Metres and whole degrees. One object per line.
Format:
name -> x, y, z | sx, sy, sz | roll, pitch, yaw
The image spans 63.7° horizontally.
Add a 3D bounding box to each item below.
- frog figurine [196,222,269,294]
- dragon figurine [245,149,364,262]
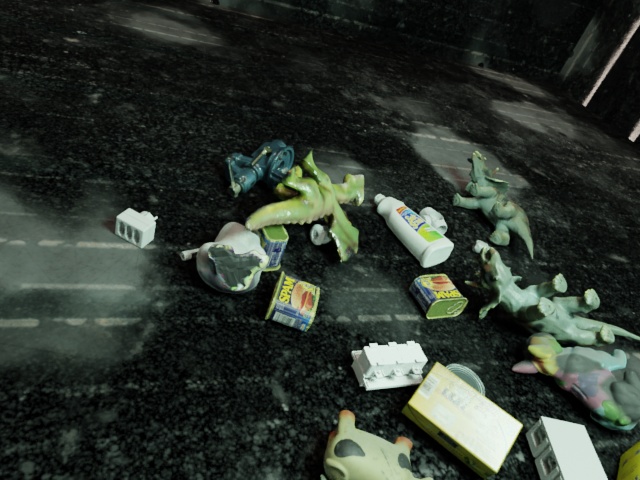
frog figurine -> -0.176, 0.032, 1.018 | 0.161, 0.138, 0.121 | -136, -137, -67
dragon figurine -> 0.003, -0.057, 1.132 | 0.120, 0.241, 0.419 | -38, -168, 40
